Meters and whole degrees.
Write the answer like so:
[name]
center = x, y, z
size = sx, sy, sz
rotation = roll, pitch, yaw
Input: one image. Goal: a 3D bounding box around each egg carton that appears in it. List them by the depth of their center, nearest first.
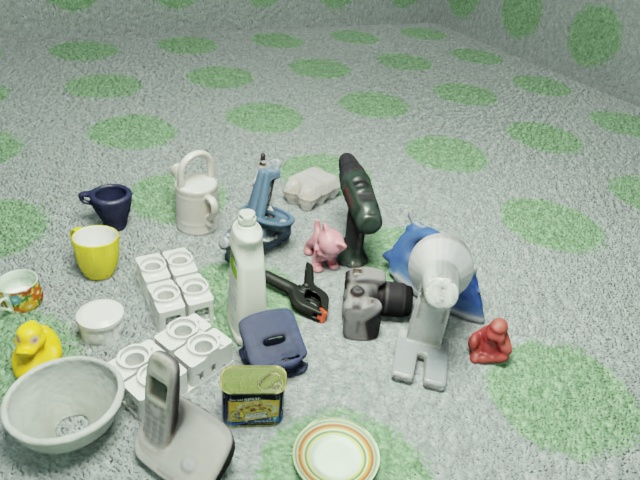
[egg carton]
center = -0.020, -0.137, 1.503
size = 0.107, 0.069, 0.151
rotation = 28, 39, 29

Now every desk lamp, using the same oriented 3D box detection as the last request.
[desk lamp]
center = 0.205, 0.118, 1.024
size = 0.118, 0.214, 0.203
rotation = 11, 34, 7

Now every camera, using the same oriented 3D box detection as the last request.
[camera]
center = 0.113, 0.115, 1.116
size = 0.137, 0.101, 0.143
rotation = 6, 33, 0

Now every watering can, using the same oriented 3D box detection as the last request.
[watering can]
center = -0.291, -0.119, 1.321
size = 0.172, 0.194, 0.101
rotation = 19, 36, 20

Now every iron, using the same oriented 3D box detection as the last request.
[iron]
center = 0.255, 0.051, 1.198
size = 0.119, 0.141, 0.257
rotation = -21, 42, -35

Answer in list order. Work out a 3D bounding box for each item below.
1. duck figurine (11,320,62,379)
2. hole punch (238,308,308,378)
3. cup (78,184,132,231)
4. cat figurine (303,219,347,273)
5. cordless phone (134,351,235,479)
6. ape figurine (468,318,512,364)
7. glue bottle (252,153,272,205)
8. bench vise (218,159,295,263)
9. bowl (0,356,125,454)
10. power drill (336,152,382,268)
[duck figurine]
center = -0.475, 0.172, 0.952
size = 0.077, 0.086, 0.104
rotation = 2, 34, -6
[hole punch]
center = -0.080, 0.182, 0.994
size = 0.109, 0.091, 0.100
rotation = -11, 37, -24
[cup]
center = -0.485, -0.069, 1.305
size = 0.118, 0.095, 0.091
rotation = 2, 34, -5
[cat figurine]
center = 0.011, 0.004, 1.251
size = 0.067, 0.118, 0.127
rotation = -7, 36, -19
[cordless phone]
center = -0.188, 0.249, 0.791
size = 0.147, 0.185, 0.094
rotation = 21, 36, 22
[ape figurine]
center = 0.319, 0.182, 1.056
size = 0.077, 0.092, 0.076
rotation = 29, 40, 31
[glue bottle]
center = -0.140, -0.128, 1.377
size = 0.037, 0.173, 0.078
rotation = 13, 34, 11
[bench vise]
center = -0.125, -0.051, 1.221
size = 0.121, 0.220, 0.207
rotation = 14, 34, 12
[bowl]
center = -0.375, 0.256, 0.852
size = 0.167, 0.075, 0.167
rotation = 4, 34, -3
[power drill]
center = 0.074, -0.057, 1.271
size = 0.076, 0.208, 0.229
rotation = -4, 35, -14
